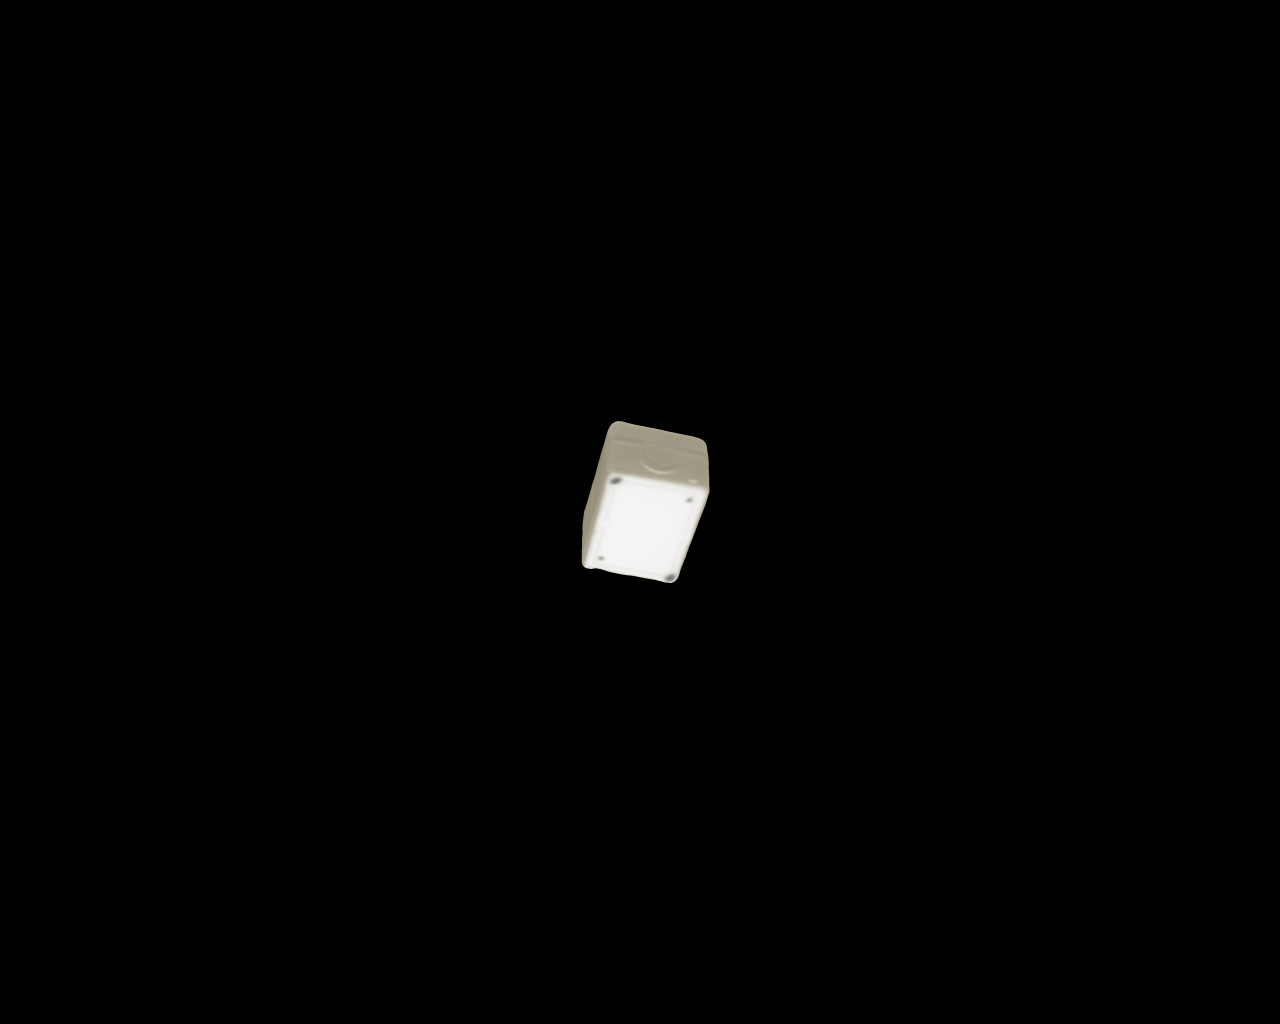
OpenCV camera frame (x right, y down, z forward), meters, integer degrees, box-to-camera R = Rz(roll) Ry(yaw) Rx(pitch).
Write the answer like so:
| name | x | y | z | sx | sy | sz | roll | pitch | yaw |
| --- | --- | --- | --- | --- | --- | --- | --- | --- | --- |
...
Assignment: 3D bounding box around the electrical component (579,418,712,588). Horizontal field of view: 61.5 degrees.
| name | x | y | z | sx | sy | sz | roll | pitch | yaw |
| --- | --- | --- | --- | --- | --- | --- | --- | --- | --- |
| electrical component | 0.001 | -0.003 | 0.650 | 0.062 | 0.096 | 0.061 | 11 | 40 | -9 |
